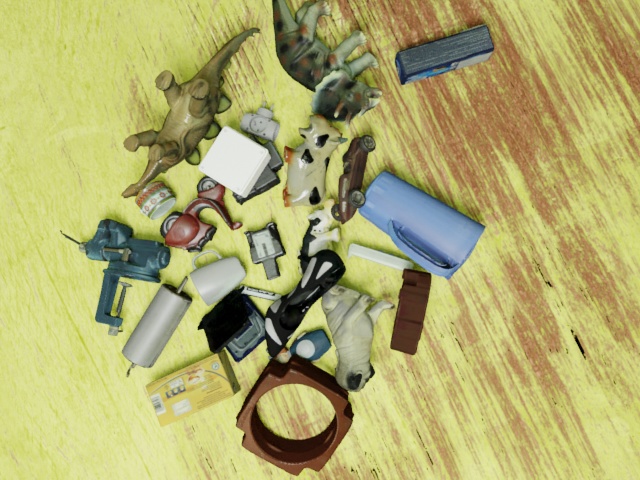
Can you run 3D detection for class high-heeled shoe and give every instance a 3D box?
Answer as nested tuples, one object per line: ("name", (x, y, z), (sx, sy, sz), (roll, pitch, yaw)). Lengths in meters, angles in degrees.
("high-heeled shoe", (-0.026, 0.134, 1.067), (0.145, 0.086, 0.248), (18, 93, 49))

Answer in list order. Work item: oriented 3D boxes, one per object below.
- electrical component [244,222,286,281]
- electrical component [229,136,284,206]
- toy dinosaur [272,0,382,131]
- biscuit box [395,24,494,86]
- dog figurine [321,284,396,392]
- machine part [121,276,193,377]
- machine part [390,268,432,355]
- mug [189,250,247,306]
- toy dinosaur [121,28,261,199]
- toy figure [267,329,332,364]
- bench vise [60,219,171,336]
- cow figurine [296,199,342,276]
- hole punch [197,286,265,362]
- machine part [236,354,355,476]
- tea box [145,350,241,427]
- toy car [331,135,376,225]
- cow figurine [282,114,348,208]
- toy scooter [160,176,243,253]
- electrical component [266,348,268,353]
("electrical component", (-0.111, 0.026, 1.157), (0.075, 0.047, 0.119), (-22, 84, 2))
("electrical component", (-0.149, -0.157, 1.174), (0.134, 0.058, 0.115), (-31, 85, 2))
("toy dinosaur", (-0.016, -0.397, 1.162), (0.405, 0.131, 0.192), (42, 89, 13))
("biscuit box", (0.265, -0.397, 1.162), (0.203, 0.059, 0.062), (-15, 85, 2))
("dog figurine", (0.046, 0.193, 1.090), (0.121, 0.173, 0.190), (22, 87, -36))
("machine part", (-0.347, 0.182, 1.147), (0.079, 0.079, 0.243), (30, 89, 7))
("machine part", (0.178, 0.141, 1.066), (0.056, 0.179, 0.179), (11, 86, 9))
("mug", (-0.218, 0.071, 1.152), (0.107, 0.080, 0.109), (-27, 75, -9))
("toy dinosaur", (-0.266, -0.276, 1.122), (0.105, 0.198, 0.471), (34, 88, 7))
("toy figure", (-0.051, 0.241, 1.130), (0.154, 0.057, 0.064), (-31, 49, 3))
("bench vise", (-0.435, 0.079, 1.144), (0.224, 0.129, 0.240), (8, 80, 6))
("cow figurine", (-0.002, -0.004, 1.145), (0.098, 0.068, 0.167), (-2, 83, 11))
("hole punch", (-0.176, 0.181, 1.132), (0.142, 0.092, 0.116), (-44, 43, 11))
("machine part", (-0.050, 0.349, 1.079), (0.201, 0.087, 0.201), (31, 102, -5))
("tea box", (-0.266, 0.310, 1.132), (0.170, 0.068, 0.098), (-22, 84, 1))
("toy car", (0.065, -0.127, 1.108), (0.053, 0.089, 0.202), (25, 62, -21))
("cow figurine", (-0.014, -0.165, 1.129), (0.127, 0.086, 0.194), (1, 109, -11))
("toy scooter", (-0.248, -0.038, 1.163), (0.135, 0.075, 0.184), (39, 84, 7))
("electrical component", (-0.091, 0.195, 1.153), (0.094, 0.021, 0.063), (-43, 83, -1))
